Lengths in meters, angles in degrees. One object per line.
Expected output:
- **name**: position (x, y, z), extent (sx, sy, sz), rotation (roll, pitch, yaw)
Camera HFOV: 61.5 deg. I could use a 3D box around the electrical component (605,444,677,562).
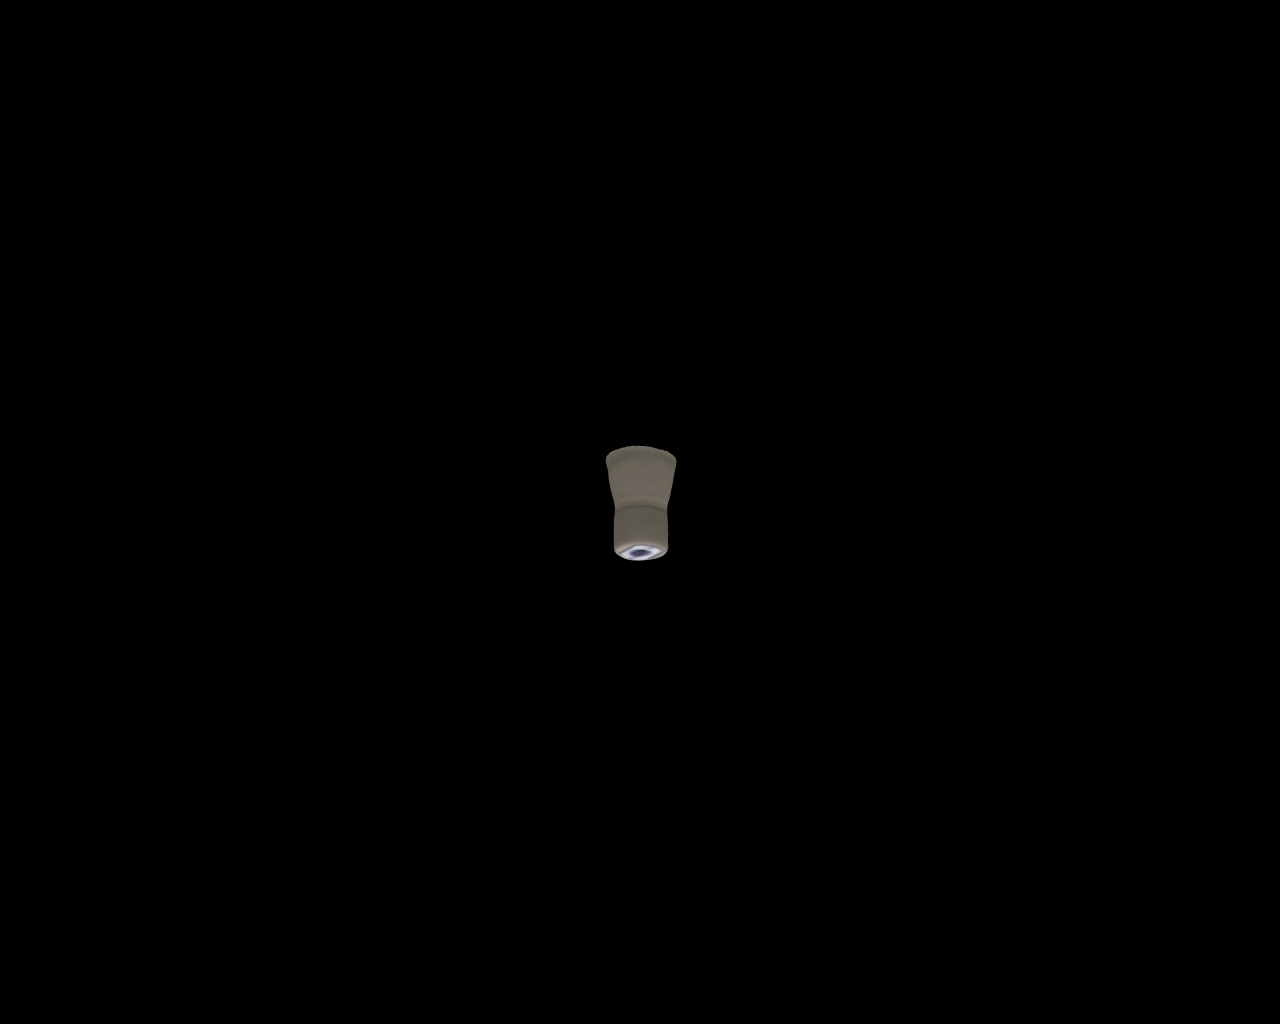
- **electrical component**: position (0.001, -0.003, 0.650), extent (0.044, 0.065, 0.044), rotation (0, -22, 0)
